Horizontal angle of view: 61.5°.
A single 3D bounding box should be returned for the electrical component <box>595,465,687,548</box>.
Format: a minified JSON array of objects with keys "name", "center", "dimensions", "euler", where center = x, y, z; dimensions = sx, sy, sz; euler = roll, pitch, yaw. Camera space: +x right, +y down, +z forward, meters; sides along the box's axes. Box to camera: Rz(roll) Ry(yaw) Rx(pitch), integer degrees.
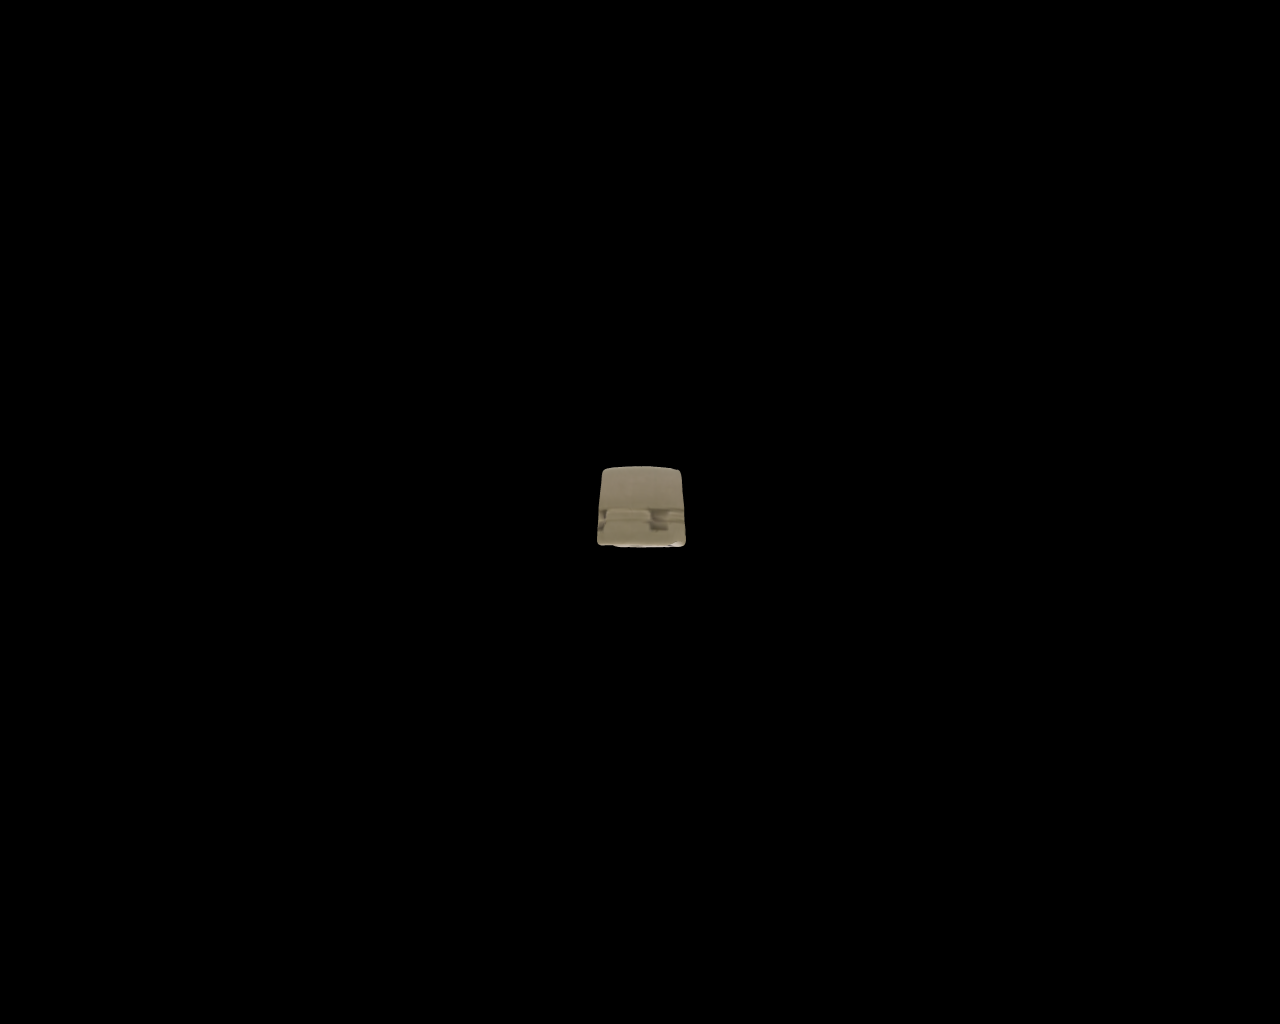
[{"name":"electrical component","center":[0.001,-0.003,0.650],"dimensions":[0.055,0.047,0.055],"euler":[0,-4,0]}]
